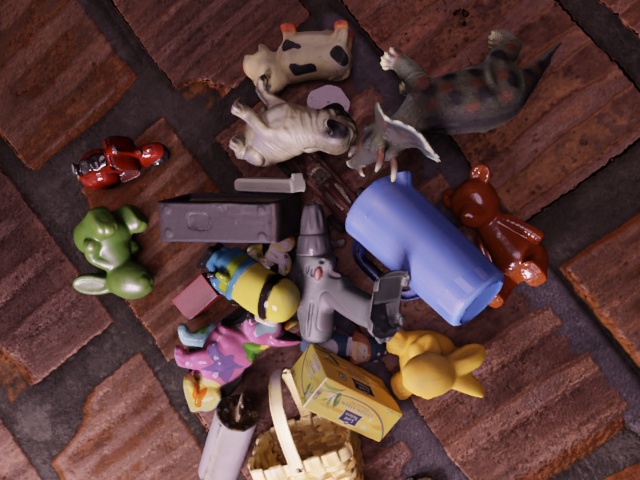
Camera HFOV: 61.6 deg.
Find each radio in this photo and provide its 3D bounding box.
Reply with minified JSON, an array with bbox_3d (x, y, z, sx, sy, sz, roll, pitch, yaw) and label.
[{"bbox_3d":[-0.156,-0.040,0.929,0.230,0.131,0.073,0,101,16],"label":"radio"}]

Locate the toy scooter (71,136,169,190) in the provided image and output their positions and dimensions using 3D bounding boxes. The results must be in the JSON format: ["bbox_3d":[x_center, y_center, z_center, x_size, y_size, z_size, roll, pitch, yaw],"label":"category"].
[{"bbox_3d":[-0.379,-0.143,0.979,0.184,0.135,0.075,-17,89,11],"label":"toy scooter"}]

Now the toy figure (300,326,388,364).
[{"bbox_3d":[0.044,0.187,0.945,0.155,0.058,0.064,7,130,9],"label":"toy figure"}]

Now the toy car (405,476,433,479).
[{"bbox_3d":[0.121,0.480,0.931,0.202,0.056,0.073,-33,85,9],"label":"toy car"}]

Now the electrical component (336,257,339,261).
[{"bbox_3d":[0.000,0.091,0.954,0.075,0.048,0.119,-7,90,11],"label":"electrical component"}]

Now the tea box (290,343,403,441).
[{"bbox_3d":[0.042,0.251,0.885,0.169,0.098,0.068,33,100,-28],"label":"tea box"}]

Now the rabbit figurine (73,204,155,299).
[{"bbox_3d":[-0.382,0.041,0.987,0.159,0.121,0.170,-35,82,15],"label":"rabbit figurine"}]

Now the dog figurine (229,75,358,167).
[{"bbox_3d":[-0.039,-0.160,0.887,0.191,0.172,0.121,26,65,10],"label":"dog figurine"}]

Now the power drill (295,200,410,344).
[{"bbox_3d":[0.036,0.062,0.846,0.208,0.086,0.231,12,101,40],"label":"power drill"}]

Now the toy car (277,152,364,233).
[{"bbox_3d":[0.010,-0.101,0.951,0.089,0.053,0.202,-41,82,5],"label":"toy car"}]

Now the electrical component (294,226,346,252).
[{"bbox_3d":[-0.002,-0.003,0.967,0.094,0.021,0.063,-10,88,11],"label":"electrical component"}]

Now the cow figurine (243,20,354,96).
[{"bbox_3d":[-0.040,-0.309,0.945,0.195,0.085,0.127,0,84,9],"label":"cow figurine"}]

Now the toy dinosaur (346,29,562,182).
[{"bbox_3d":[0.228,-0.217,0.831,0.405,0.131,0.192,-17,61,-1],"label":"toy dinosaur"}]

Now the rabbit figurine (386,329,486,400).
[{"bbox_3d":[0.181,0.212,0.861,0.163,0.173,0.121,4,87,14],"label":"rabbit figurine"}]

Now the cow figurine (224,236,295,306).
[{"bbox_3d":[-0.106,0.057,0.957,0.167,0.068,0.098,-25,96,20],"label":"cow figurine"}]

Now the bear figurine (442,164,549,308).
[{"bbox_3d":[0.275,-0.013,0.865,0.196,0.132,0.120,51,133,-1],"label":"bear figurine"}]

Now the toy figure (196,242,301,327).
[{"bbox_3d":[-0.115,0.069,0.875,0.180,0.089,0.082,37,59,13],"label":"toy figure"}]

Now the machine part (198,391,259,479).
[{"bbox_3d":[-0.162,0.355,0.940,0.079,0.079,0.243,23,120,9],"label":"machine part"}]

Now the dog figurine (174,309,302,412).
[{"bbox_3d":[-0.138,0.199,0.950,0.219,0.108,0.191,-11,109,-1],"label":"dog figurine"}]
